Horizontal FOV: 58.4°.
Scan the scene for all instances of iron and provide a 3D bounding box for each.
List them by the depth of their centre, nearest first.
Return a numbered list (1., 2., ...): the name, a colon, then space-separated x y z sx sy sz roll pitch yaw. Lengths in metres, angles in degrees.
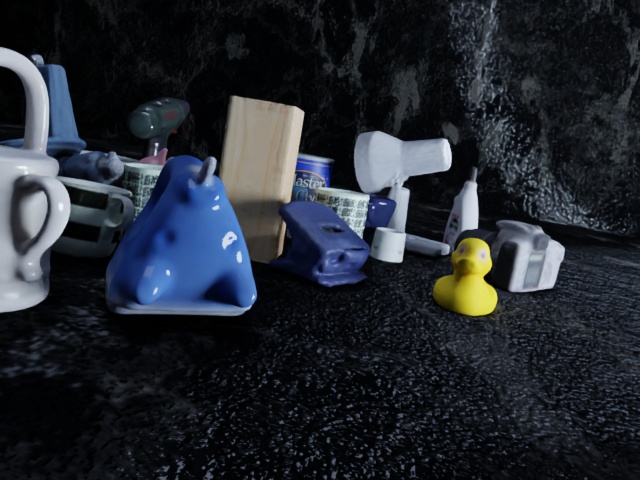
1. iron: -0.137 -0.018 0.540 0.119 0.141 0.257 5 10 -25

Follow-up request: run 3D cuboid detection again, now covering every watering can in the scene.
1. watering can: -0.264 -0.052 0.444 0.173 0.194 0.101 10 9 1

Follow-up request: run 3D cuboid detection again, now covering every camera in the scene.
1. camera: 0.297 0.016 0.917 0.144 0.101 0.136 1 13 -43

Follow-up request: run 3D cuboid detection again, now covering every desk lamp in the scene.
1. desk lamp: 0.157 -0.093 1.080 0.202 0.213 0.118 14 10 25

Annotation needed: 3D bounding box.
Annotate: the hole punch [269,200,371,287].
1. hole punch: 0.007 0.003 0.723 0.100 0.091 0.109 17 12 36

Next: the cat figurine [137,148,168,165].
1. cat figurine: -0.258 -0.085 0.891 0.067 0.118 0.127 6 10 -24

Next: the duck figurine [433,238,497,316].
1. duck figurine: 0.184 0.040 0.704 0.077 0.086 0.105 13 10 20

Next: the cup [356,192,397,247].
1. cup: 0.079 -0.029 0.975 0.091 0.095 0.118 10 9 0

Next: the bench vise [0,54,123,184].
1. bench vise: -0.362 -0.144 0.817 0.207 0.220 0.121 10 9 3

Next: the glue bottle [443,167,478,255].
1. glue bottle: 0.276 -0.054 1.096 0.037 0.173 0.078 7 10 -17

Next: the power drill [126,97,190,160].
1. power drill: -0.328 -0.190 1.167 0.075 0.208 0.230 10 9 3

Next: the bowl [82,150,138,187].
1. bowl: -0.429 -0.126 1.085 0.167 0.075 0.167 10 9 -1
